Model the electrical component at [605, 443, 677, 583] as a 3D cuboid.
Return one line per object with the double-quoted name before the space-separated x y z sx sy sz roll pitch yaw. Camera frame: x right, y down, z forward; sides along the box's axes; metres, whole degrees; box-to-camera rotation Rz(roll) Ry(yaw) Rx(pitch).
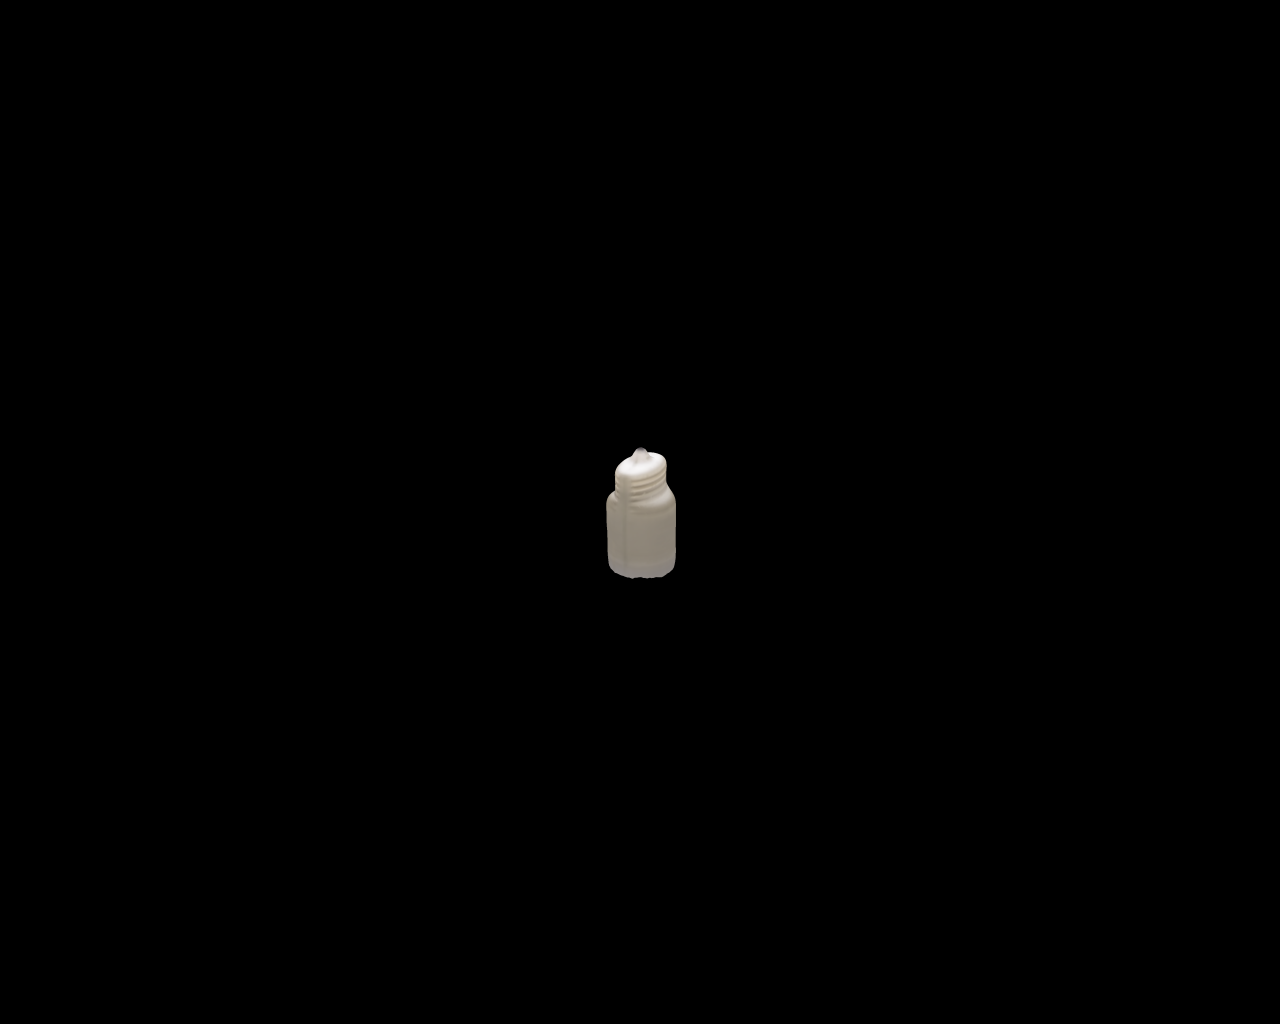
"electrical component" 0.001 -0.003 0.650 0.043 0.080 0.043 0 25 0
